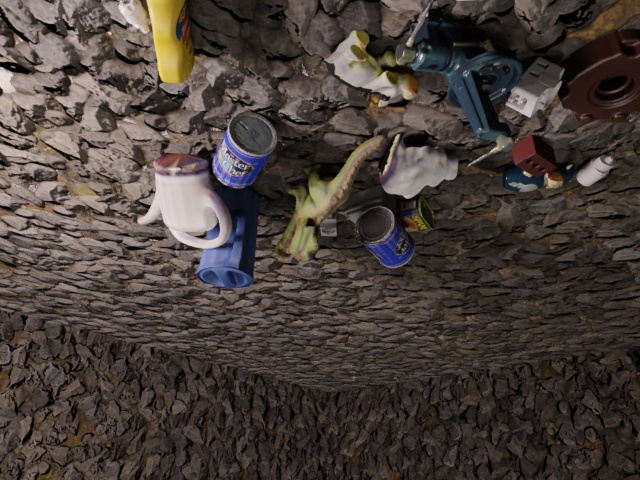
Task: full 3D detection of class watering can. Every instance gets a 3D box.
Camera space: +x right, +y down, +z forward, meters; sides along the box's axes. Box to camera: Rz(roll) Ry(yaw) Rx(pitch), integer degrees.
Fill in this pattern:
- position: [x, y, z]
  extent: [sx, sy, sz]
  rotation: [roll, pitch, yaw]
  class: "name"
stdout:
- position: [-0.337, -0.095, 1.196]
  extent: [0.349, 0.105, 0.221]
  rotation: [12, 117, 35]
  class: "watering can"

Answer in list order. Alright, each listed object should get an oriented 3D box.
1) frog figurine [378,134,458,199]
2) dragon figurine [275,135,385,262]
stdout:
- position: [0.213, -0.144, 1.103]
  extent: [0.159, 0.126, 0.134]
  rotation: [20, 130, -5]
  class: "frog figurine"
- position: [0.004, -0.059, 1.164]
  extent: [0.121, 0.248, 0.404]
  rotation: [23, 149, -22]
  class: "dragon figurine"
